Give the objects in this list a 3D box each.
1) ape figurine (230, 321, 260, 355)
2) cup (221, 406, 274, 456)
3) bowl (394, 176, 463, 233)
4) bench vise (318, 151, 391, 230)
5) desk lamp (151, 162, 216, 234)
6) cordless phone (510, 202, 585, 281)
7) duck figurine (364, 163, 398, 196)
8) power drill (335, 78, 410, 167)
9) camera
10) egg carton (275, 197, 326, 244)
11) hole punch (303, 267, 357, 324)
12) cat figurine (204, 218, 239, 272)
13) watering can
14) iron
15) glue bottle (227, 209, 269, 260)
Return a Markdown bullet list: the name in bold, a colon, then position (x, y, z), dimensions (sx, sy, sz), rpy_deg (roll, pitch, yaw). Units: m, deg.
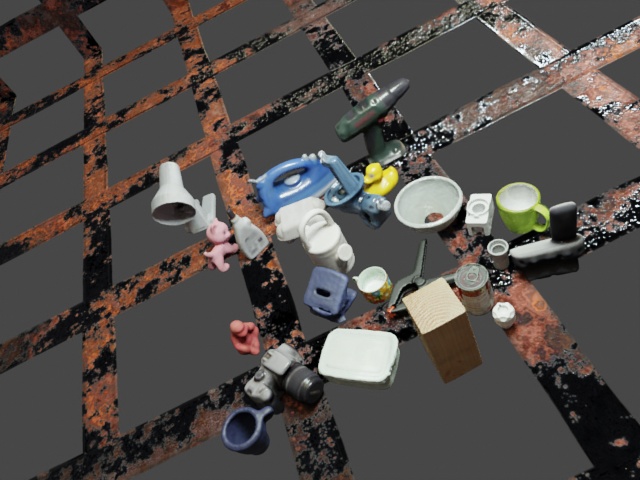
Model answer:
- **ape figurine**: position (-0.183, 0.225, 1.358), dimensions (0.075, 0.092, 0.078), rpy_deg (17, 61, 36)
- **cup**: position (-0.133, 0.397, 1.184), dimensions (0.118, 0.095, 0.091), rpy_deg (-37, 46, -6)
- **bowl**: position (0.270, -0.074, 1.402), dimensions (0.167, 0.075, 0.167), rpy_deg (-14, 48, 16)
- **bench vise**: position (0.087, -0.138, 1.445), dimensions (0.206, 0.220, 0.121), rpy_deg (6, 55, 30)
- **desk lamp**: position (-0.400, -0.111, 1.667), dimensions (0.118, 0.214, 0.203), rpy_deg (-19, 46, 10)
- **cordless phone**: position (0.461, -0.009, 1.174), dimensions (0.147, 0.186, 0.094), rpy_deg (-18, 47, 12)
- **duck figurine**: position (0.156, -0.171, 1.533), dimensions (0.104, 0.086, 0.077), rpy_deg (-35, 46, -5)
- **power drill**: position (0.162, -0.310, 1.563), dimensions (0.229, 0.209, 0.075), rpy_deg (-29, 45, 1)
- **camera**: position (-0.072, 0.305, 1.228), dimensions (0.136, 0.101, 0.143), rpy_deg (23, 65, 38)
- **egg carton**: position (-0.050, -0.052, 1.545), dimensions (0.150, 0.070, 0.107), rpy_deg (-21, 46, 9)
- **hole punch**: position (0.020, 0.128, 1.341), dimensions (0.108, 0.091, 0.101), rpy_deg (15, 60, 35)
- **cat figurine**: position (-0.283, 0.006, 1.576), dimensions (0.067, 0.118, 0.128), rpy_deg (2, 54, 28)
- **watering can**: position (0.014, 0.003, 1.378), dimensions (0.172, 0.195, 0.101), rpy_deg (9, 57, 32)
- **iron**: position (-0.072, -0.174, 1.609), dimensions (0.258, 0.142, 0.118), rpy_deg (-29, 45, 1)
- **glue bottle**: position (-0.203, -0.025, 1.524), dimensions (0.078, 0.174, 0.037), rpy_deg (-44, 47, -13)
